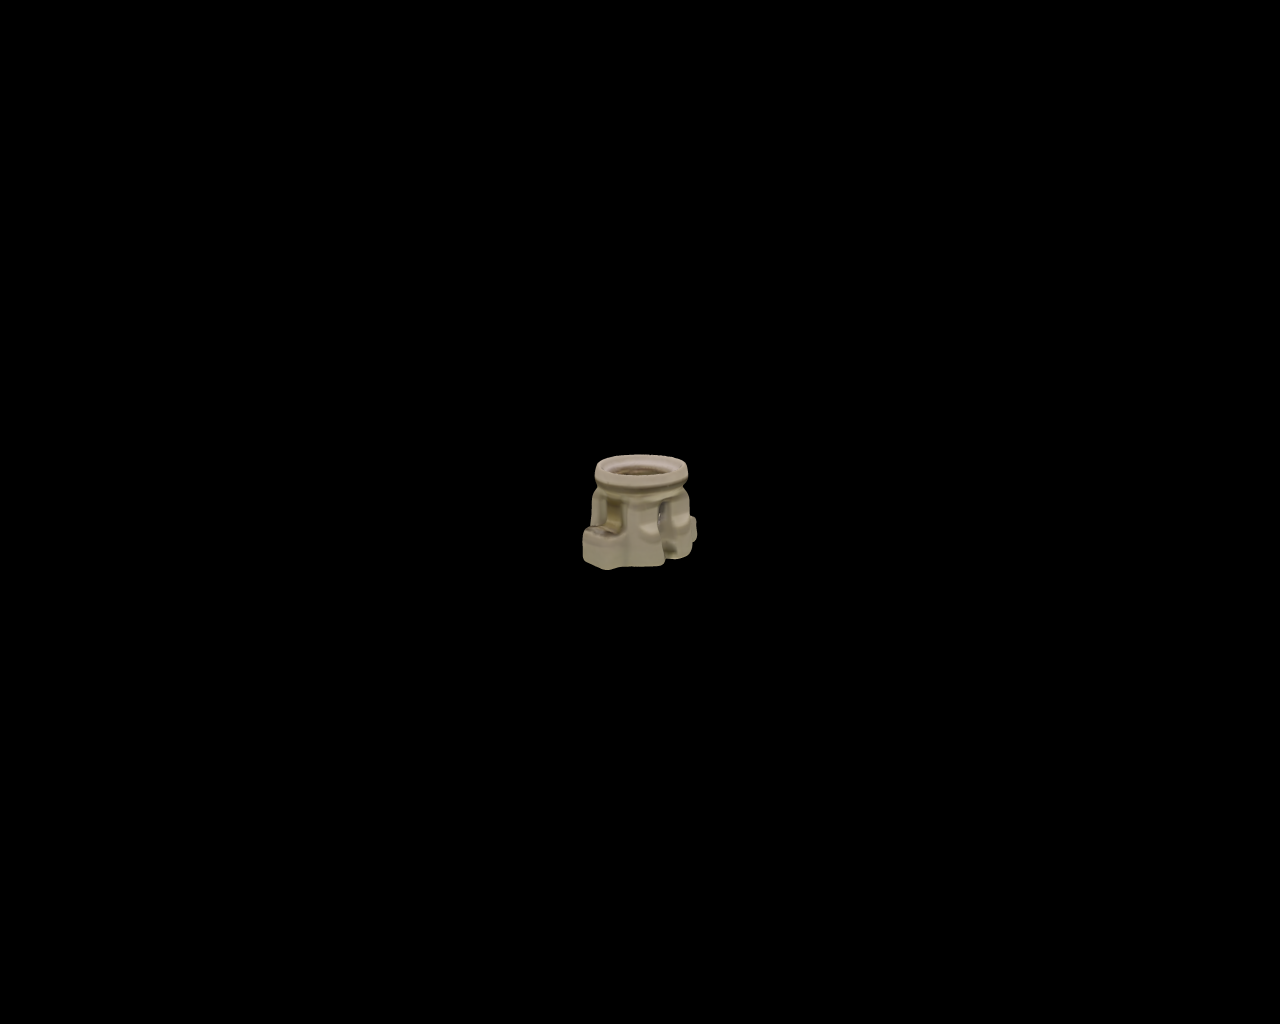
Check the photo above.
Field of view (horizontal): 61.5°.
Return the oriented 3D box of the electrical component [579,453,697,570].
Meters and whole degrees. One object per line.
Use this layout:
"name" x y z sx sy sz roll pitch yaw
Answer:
"electrical component" 0.001 -0.003 0.650 0.078 0.056 0.058 -14 22 -40
